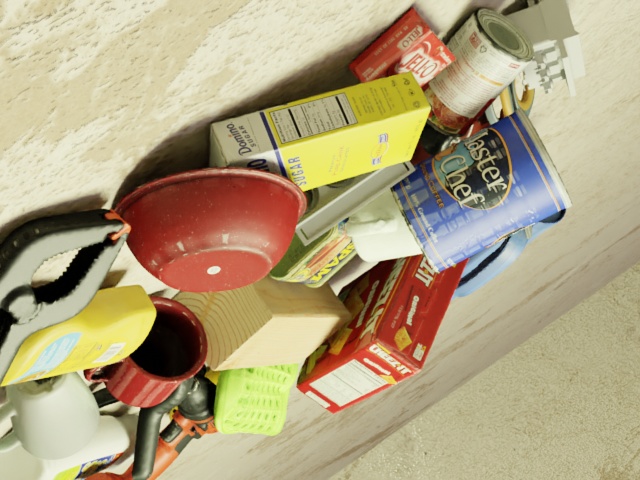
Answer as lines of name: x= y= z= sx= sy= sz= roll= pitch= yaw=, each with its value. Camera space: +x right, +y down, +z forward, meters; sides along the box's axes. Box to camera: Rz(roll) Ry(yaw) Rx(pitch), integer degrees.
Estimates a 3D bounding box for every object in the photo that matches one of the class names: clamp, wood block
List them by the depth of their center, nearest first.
clamp: x=-0.231 y=0.053 z=0.805 sx=0.209 sy=0.036 sz=0.164 roll=-34 pitch=138 yaw=-21
clamp: x=-0.195 y=0.160 z=1.149 sx=0.171 sy=0.120 sz=0.039 roll=-61 pitch=162 yaw=8
wood block: x=-0.059 y=0.077 z=1.165 sx=0.091 sy=0.090 sz=0.205 roll=-41 pitch=161 yaw=16

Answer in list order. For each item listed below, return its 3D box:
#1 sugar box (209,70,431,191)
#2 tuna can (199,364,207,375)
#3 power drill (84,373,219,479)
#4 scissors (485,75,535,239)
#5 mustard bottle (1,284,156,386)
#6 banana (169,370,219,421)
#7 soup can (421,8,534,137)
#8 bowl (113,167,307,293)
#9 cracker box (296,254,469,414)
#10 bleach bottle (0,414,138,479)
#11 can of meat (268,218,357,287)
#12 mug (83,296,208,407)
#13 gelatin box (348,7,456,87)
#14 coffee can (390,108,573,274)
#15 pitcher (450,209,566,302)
sugar box: x=-0.003 y=-0.080 z=0.883 sx=0.176 sy=0.048 sz=0.093 roll=-20 pitch=159 yaw=-14
tuna can: x=-0.176 y=0.161 z=1.253 sx=0.086 sy=0.034 sz=0.086 roll=-32 pitch=162 yaw=-12
power drill: x=-0.185 y=0.236 z=1.231 sx=0.187 sy=0.057 sz=0.184 roll=-43 pitch=162 yaw=-12
scissors: x=0.217 y=-0.106 z=1.138 sx=0.096 sy=0.016 sz=0.201 roll=-50 pitch=130 yaw=-31
mustard bottle: x=-0.233 y=0.084 z=0.908 sx=0.096 sy=0.058 sz=0.191 roll=-39 pitch=164 yaw=29
banana: x=-0.148 y=0.198 z=1.405 sx=0.198 sy=0.037 sz=0.069 roll=-47 pitch=177 yaw=34
soup can: x=0.138 y=-0.153 z=0.978 sx=0.068 sy=0.068 sz=0.102 roll=-15 pitch=152 yaw=-49
bowl: x=-0.087 y=0.001 z=0.870 sx=0.162 sy=0.055 sz=0.162 roll=-7 pitch=156 yaw=-3
cracker box: x=0.068 y=0.099 z=1.262 sx=0.214 sy=0.072 sz=0.164 roll=-40 pitch=-161 yaw=56
bleach bottle: x=-0.272 y=0.242 z=1.240 sx=0.103 sy=0.068 sz=0.250 roll=-43 pitch=164 yaw=22
can of meat: x=-0.007 y=0.001 z=1.124 sx=0.102 sy=0.057 sz=0.083 roll=-42 pitch=159 yaw=17
mug: x=-0.178 y=0.117 z=1.053 sx=0.117 sy=0.093 sz=0.082 roll=-14 pitch=158 yaw=-37
gelatin box: x=0.072 y=-0.153 z=0.916 sx=0.073 sy=0.030 sz=0.089 roll=-39 pitch=163 yaw=12
coffee can: x=0.148 y=-0.045 z=0.995 sx=0.140 sy=0.103 sz=0.102 roll=-28 pitch=164 yaw=10
pitcher: x=0.179 y=-0.002 z=1.329 sx=0.148 sy=0.145 sz=0.243 roll=-19 pitch=159 yaw=-47
